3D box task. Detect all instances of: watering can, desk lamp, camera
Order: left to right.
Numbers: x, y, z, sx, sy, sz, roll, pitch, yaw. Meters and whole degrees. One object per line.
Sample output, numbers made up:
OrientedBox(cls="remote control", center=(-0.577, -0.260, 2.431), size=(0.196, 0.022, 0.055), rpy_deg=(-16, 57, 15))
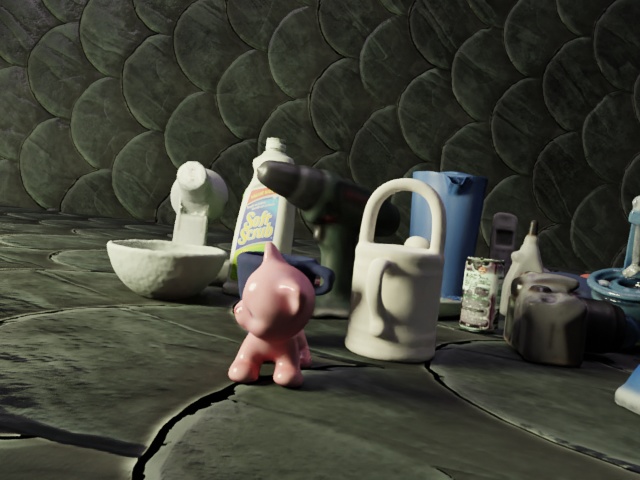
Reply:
OrientedBox(cls="desk lamp", center=(-0.253, -0.047, 1.148), size=(0.118, 0.213, 0.203), rpy_deg=(6, 3, -5))
OrientedBox(cls="watering can", center=(0.088, 0.028, 0.643), size=(0.101, 0.194, 0.173), rpy_deg=(6, 3, 1))
OrientedBox(cls="camera", center=(0.312, 0.097, 0.720), size=(0.136, 0.101, 0.143), rpy_deg=(7, 3, 7))

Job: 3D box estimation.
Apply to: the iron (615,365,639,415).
OrientedBox(cls="iron", center=(0.371, 0.098, 0.440), size=(0.257, 0.141, 0.119), rpy_deg=(9, 4, 44))

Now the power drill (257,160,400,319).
OrientedBox(cls="power drill", center=(0.007, 0.003, 0.816), size=(0.230, 0.208, 0.075), rpy_deg=(5, 4, -31))

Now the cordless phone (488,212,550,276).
OrientedBox(cls="cordless phone", center=(0.402, 0.041, 1.152), size=(0.147, 0.185, 0.094), rpy_deg=(6, 3, 0))

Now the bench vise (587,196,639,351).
OrientedBox(cls="bench vise", center=(0.468, 0.047, 0.863), size=(0.121, 0.220, 0.208), rpy_deg=(8, 3, 20))

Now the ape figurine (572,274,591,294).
OrientedBox(cls="ape figurine", center=(0.449, 0.103, 0.974), size=(0.078, 0.092, 0.075), rpy_deg=(4, 4, -39))

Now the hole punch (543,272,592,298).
OrientedBox(cls="hole punch", center=(0.392, 0.101, 0.907), size=(0.108, 0.091, 0.101), rpy_deg=(7, 3, 13))

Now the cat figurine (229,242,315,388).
OrientedBox(cls="cat figurine", center=(-0.037, 0.061, 0.496), size=(0.067, 0.118, 0.128), rpy_deg=(6, 3, 2))

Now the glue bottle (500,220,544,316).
OrientedBox(cls="glue bottle", center=(0.365, 0.051, 1.008), size=(0.078, 0.173, 0.037), rpy_deg=(6, 3, -4))

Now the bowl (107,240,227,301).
OrientedBox(cls="bowl", center=(-0.219, 0.045, 0.818), size=(0.167, 0.075, 0.167), rpy_deg=(6, 3, 0))

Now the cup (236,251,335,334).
OrientedBox(cls="cup", center=(-0.039, 0.065, 0.625), size=(0.117, 0.095, 0.092), rpy_deg=(8, 4, 29))
